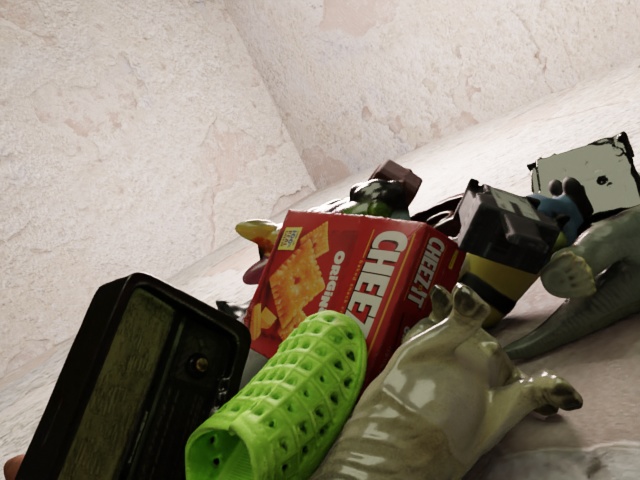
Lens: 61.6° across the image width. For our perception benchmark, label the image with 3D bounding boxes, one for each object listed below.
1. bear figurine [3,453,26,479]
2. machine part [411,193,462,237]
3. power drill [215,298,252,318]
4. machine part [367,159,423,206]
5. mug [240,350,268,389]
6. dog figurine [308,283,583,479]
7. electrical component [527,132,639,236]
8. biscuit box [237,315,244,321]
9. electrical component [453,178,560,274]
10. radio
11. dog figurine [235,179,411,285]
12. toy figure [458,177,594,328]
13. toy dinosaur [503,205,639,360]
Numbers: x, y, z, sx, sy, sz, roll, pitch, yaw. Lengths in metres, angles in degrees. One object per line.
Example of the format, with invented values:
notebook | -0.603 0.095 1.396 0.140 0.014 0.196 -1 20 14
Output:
bear figurine | -0.295 0.254 0.579 0.196 0.131 0.120 -10 42 42
machine part | 0.208 -0.020 0.929 0.179 0.056 0.179 -27 9 5
power drill | -0.089 0.105 1.026 0.207 0.086 0.232 -22 9 -23
machine part | 0.095 -0.039 0.974 0.201 0.087 0.201 -59 -6 24
mug | -0.104 0.165 0.635 0.107 0.109 0.081 -46 21 -27
dog figurine | 0.061 0.136 0.380 0.190 0.121 0.172 -44 -23 -3
electrical component | 0.300 -0.042 0.602 0.115 0.058 0.134 -20 51 35
biscuit box | -0.069 0.128 0.859 0.203 0.059 0.063 -30 9 -18
electrical component | 0.160 -0.006 0.457 0.075 0.047 0.119 16 27 -3
radio | -0.144 0.154 0.419 0.073 0.131 0.229 -14 53 46
dog figurine | -0.001 -0.002 0.705 0.219 0.108 0.191 -11 -7 -4
toy figure | 0.200 0.015 0.556 0.180 0.089 0.082 -38 -25 5
toy dinosaur | 0.308 -0.005 0.404 0.192 0.131 0.405 -12 -14 -44
